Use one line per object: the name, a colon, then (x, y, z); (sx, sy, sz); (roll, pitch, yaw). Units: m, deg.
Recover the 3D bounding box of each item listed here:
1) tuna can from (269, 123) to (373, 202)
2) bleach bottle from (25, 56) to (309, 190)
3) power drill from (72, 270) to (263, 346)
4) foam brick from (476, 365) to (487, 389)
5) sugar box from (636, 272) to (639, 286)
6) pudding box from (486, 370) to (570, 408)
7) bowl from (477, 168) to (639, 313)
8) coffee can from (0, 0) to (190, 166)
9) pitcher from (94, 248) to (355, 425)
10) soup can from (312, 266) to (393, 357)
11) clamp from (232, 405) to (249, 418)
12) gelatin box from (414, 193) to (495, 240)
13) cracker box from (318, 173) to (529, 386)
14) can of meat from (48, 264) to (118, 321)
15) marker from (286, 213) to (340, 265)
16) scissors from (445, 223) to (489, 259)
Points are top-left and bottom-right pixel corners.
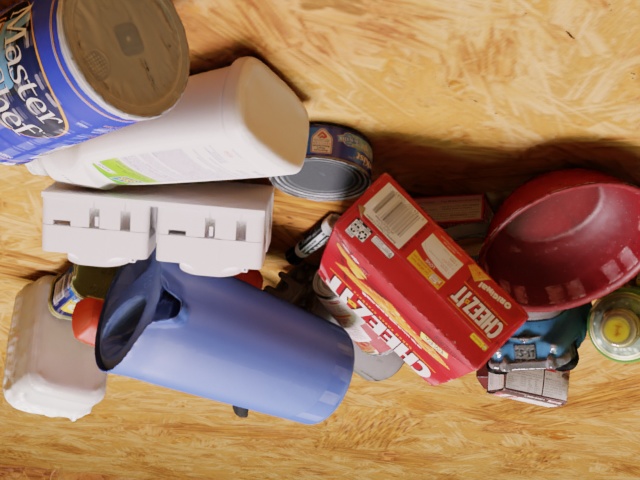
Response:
tuna can: (0.001, -0.064, 0.887); (0.086, 0.033, 0.086); (5, 159, 2)
bleach bottle: (-0.139, -0.081, 0.841); (0.251, 0.068, 0.102); (-4, 157, 30)
power drill: (-0.182, 0.054, 1.136); (0.184, 0.057, 0.188); (29, 130, -34)
foam brick: (0.221, 0.137, 1.293); (0.051, 0.078, 0.053); (-1, 158, 21)
sugar box: (0.356, 0.029, 0.950); (0.093, 0.048, 0.176); (6, -179, -1)
pudding box: (0.239, 0.127, 1.213); (0.090, 0.113, 0.039); (14, 159, -20)
bowl: (0.204, -0.009, 0.904); (0.162, 0.055, 0.162); (-7, 139, -6)
coffee can: (-0.171, -0.114, 0.706); (0.141, 0.103, 0.102); (-12, 153, 39)
pitcher: (-0.095, 0.100, 1.064); (0.242, 0.149, 0.145); (24, 118, -28)
soup can: (0.045, 0.066, 1.123); (0.069, 0.068, 0.102); (-10, 133, 35)
clamp: (-0.068, 0.145, 1.229); (0.165, 0.036, 0.209); (-23, 148, 14)
gelatin box: (0.118, -0.014, 0.993); (0.089, 0.030, 0.073); (-4, 157, 21)
cracker box: (0.079, 0.045, 0.937); (0.164, 0.072, 0.214); (45, 169, 6)
can of meat: (-0.255, 0.062, 1.243); (0.102, 0.057, 0.084); (15, 155, -26)
marker: (-0.007, 0.001, 1.078); (0.020, 0.020, 0.121); (13, 158, -19)
scissors: (0.191, 0.009, 0.987); (0.201, 0.016, 0.096); (0, 149, -18)
